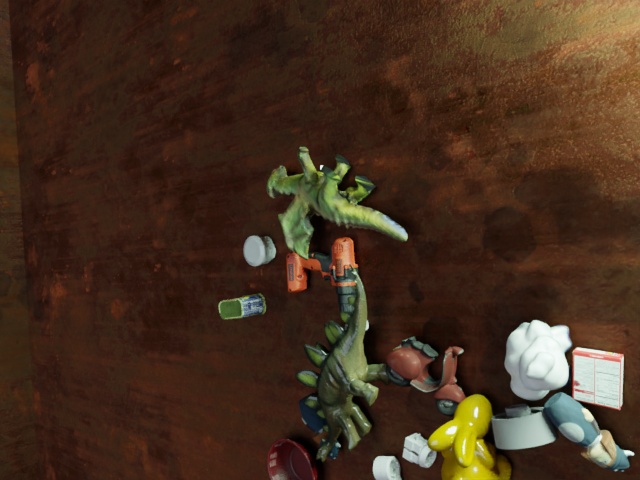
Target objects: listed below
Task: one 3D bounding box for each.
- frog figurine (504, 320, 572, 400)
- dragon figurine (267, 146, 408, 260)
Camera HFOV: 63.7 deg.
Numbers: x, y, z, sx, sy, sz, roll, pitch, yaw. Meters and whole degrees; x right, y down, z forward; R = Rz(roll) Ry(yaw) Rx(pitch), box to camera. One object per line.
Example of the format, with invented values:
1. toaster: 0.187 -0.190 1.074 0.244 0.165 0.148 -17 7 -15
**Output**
1. frog figurine: 0.362 0.209 0.875 0.124 0.136 0.160 27 19 36
2. dragon figurine: 0.004 -0.060 1.194 0.122 0.238 0.417 -2 43 -47
